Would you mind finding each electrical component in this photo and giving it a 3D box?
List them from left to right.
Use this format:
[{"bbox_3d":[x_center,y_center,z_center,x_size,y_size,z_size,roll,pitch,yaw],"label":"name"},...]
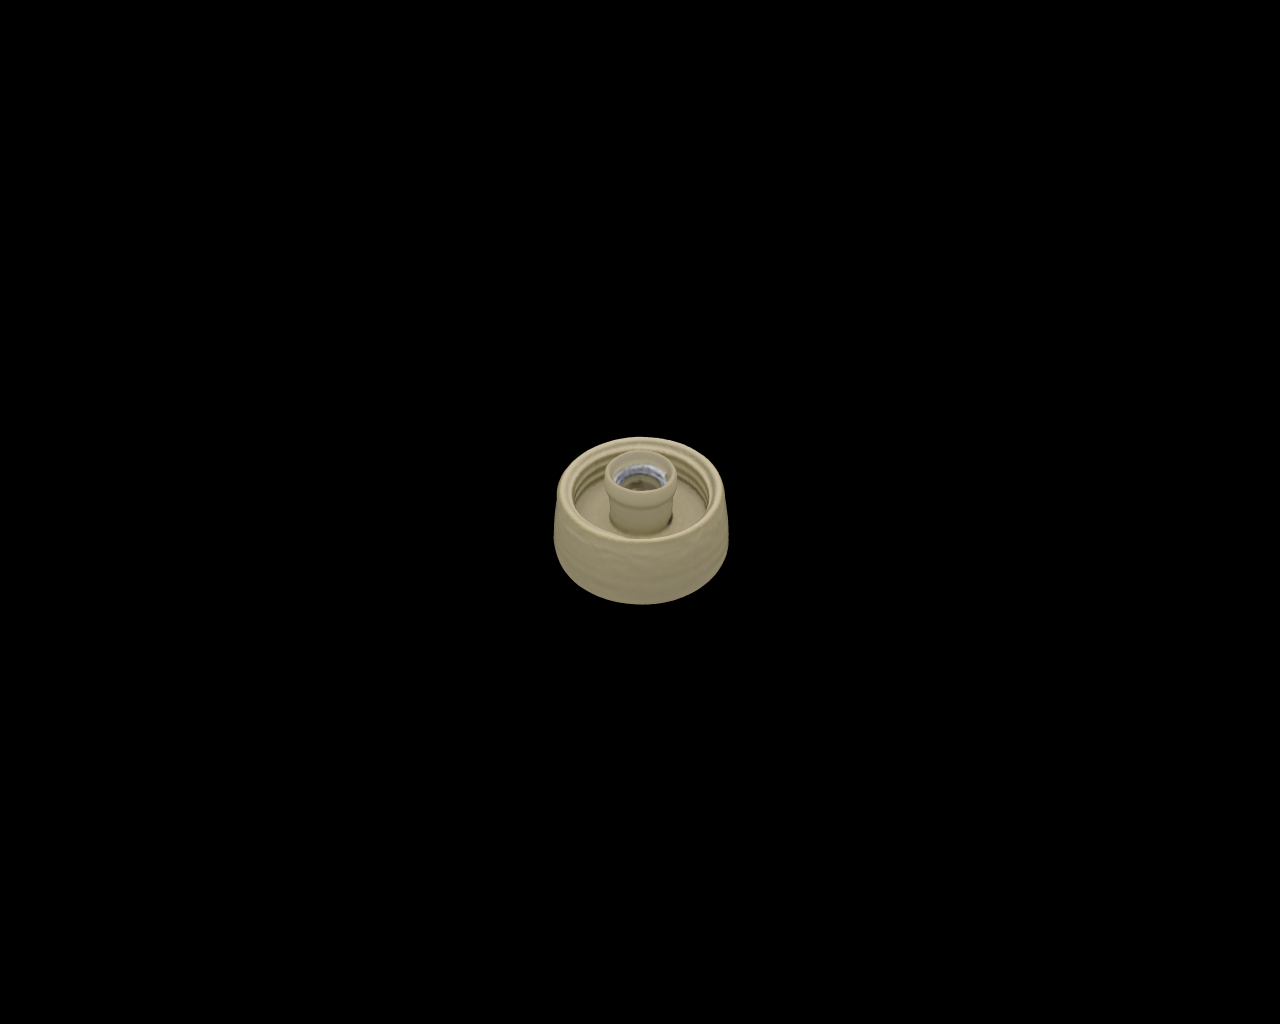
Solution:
[{"bbox_3d":[0.001,-0.003,0.650,0.108,0.060,0.108,0,42,0],"label":"electrical component"}]
